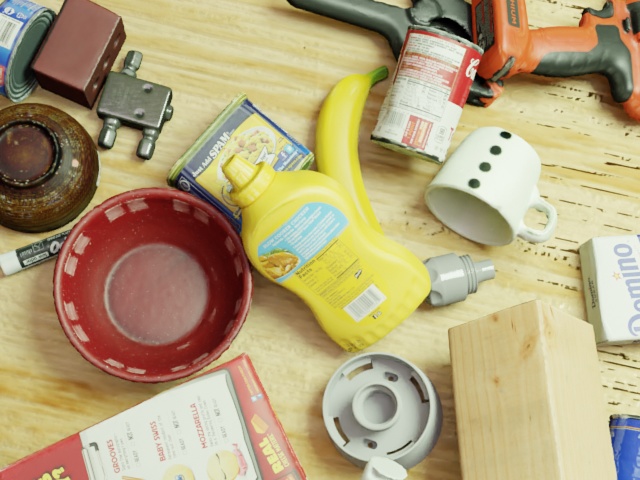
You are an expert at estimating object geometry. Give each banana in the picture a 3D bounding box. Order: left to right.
[{"bbox_3d":[0.030,-0.064,0.932,0.069,0.037,0.198,1,78,-4],"label":"banana"}]

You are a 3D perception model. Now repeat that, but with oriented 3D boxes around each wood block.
[{"bbox_3d":[0.167,0.164,0.827,0.090,0.090,0.206,23,54,-42],"label":"wood block"}]

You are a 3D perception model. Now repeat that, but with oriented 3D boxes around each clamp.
[{"bbox_3d":[0.079,-0.198,0.962,0.164,0.036,0.210,-35,85,-17],"label":"clamp"}]

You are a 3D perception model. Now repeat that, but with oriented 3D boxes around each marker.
[{"bbox_3d":[-0.213,0.000,0.909,0.121,0.020,0.020,-22,80,-9],"label":"marker"}]

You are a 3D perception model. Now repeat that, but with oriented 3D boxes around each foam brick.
[{"bbox_3d":[-0.208,-0.164,0.928,0.051,0.053,0.078,23,78,1],"label":"foam brick"}]

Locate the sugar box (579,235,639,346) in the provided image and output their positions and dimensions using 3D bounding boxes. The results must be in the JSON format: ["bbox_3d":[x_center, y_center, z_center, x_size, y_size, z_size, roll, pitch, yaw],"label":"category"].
[{"bbox_3d":[0.321,0.040,0.926,0.176,0.048,0.093,-4,78,-6],"label":"sugar box"}]

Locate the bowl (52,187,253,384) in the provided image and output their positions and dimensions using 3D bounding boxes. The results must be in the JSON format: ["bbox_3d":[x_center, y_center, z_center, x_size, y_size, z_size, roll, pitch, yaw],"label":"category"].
[{"bbox_3d":[-0.137,0.041,0.887,0.162,0.055,0.162,1,78,-4],"label":"bowl"}]

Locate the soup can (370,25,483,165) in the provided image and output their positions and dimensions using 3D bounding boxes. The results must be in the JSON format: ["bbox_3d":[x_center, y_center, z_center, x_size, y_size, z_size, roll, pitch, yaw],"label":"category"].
[{"bbox_3d":[0.089,-0.122,0.904,0.068,0.068,0.102,19,92,0],"label":"soup can"}]

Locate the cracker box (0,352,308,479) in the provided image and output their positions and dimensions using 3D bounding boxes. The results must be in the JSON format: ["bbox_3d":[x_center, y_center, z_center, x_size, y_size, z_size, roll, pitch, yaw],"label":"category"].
[{"bbox_3d":[-0.119,0.209,0.844,0.213,0.072,0.164,-25,80,-8],"label":"cracker box"}]

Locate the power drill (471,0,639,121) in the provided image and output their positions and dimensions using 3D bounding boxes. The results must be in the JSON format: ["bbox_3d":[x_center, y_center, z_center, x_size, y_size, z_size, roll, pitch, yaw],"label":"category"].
[{"bbox_3d":[0.231,-0.202,0.952,0.187,0.057,0.184,4,72,-14],"label":"power drill"}]

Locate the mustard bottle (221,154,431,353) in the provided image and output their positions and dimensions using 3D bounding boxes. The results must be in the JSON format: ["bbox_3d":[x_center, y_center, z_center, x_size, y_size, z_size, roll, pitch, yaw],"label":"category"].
[{"bbox_3d":[-0.006,0.001,0.864,0.096,0.058,0.191,-41,109,19],"label":"mustard bottle"}]

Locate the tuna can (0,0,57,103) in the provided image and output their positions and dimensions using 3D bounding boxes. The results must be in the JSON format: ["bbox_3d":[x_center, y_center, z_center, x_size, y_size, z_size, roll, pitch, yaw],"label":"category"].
[{"bbox_3d":[-0.258,-0.163,0.907,0.034,0.086,0.086,24,77,2],"label":"tuna can"}]

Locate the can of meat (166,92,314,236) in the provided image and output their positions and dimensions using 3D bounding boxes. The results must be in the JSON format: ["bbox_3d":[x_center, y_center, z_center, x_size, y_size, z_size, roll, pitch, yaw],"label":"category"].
[{"bbox_3d":[-0.067,-0.061,0.914,0.084,0.057,0.102,40,79,3],"label":"can of meat"}]

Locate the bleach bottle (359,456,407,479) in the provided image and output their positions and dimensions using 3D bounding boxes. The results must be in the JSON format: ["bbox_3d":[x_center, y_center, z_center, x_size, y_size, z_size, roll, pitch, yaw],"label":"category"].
[{"bbox_3d":[-0.006,0.268,0.785,0.102,0.068,0.251,21,106,-4],"label":"bleach bottle"}]

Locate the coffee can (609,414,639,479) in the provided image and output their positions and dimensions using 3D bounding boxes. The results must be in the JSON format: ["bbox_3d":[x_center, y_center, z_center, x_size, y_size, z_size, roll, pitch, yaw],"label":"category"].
[{"bbox_3d":[0.267,0.222,0.853,0.103,0.103,0.140,18,77,0],"label":"coffee can"}]
